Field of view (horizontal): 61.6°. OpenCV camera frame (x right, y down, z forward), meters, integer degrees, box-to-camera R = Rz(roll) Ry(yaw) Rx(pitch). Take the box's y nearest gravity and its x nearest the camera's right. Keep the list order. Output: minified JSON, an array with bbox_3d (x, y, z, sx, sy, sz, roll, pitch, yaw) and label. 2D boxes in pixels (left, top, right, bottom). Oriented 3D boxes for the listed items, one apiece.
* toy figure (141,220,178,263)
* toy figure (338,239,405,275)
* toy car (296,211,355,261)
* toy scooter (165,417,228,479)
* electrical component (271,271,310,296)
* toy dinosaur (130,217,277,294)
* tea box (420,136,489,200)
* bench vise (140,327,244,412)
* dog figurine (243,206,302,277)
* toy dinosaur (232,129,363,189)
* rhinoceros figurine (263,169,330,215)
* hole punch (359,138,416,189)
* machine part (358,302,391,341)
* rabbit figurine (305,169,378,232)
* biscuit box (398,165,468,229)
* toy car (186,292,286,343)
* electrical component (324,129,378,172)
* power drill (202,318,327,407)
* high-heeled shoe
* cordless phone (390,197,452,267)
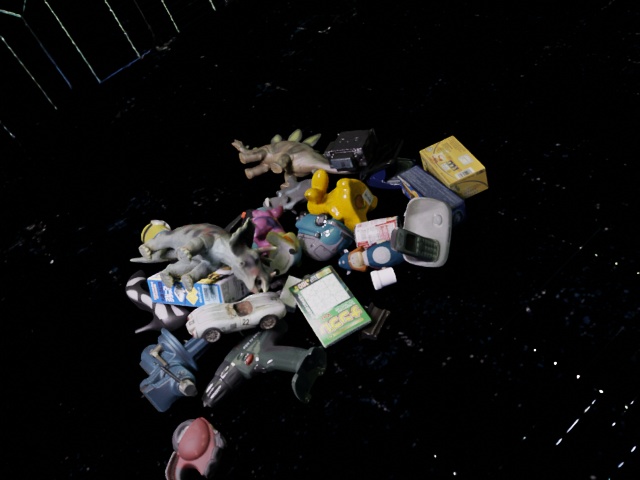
[{"bbox_3d":[-0.444,0.006,1.502,0.089,0.082,0.180,-33,43,-12],"label":"toy figure"},{"bbox_3d":[0.113,0.037,1.197,0.155,0.057,0.064,-12,58,13],"label":"toy figure"},{"bbox_3d":[-0.003,-0.004,1.274,0.162,0.109,0.103,13,71,48],"label":"toy car"},{"bbox_3d":[-0.220,0.413,0.961,0.135,0.075,0.184,1,50,29],"label":"toy scooter"},{"bbox_3d":[-0.068,0.099,1.256,0.094,0.021,0.063,-30,40,-4],"label":"electrical component"},{"bbox_3d":[-0.264,0.018,1.190,0.192,0.131,0.405,-30,29,-37],"label":"toy dinosaur"},{"bbox_3d":[0.324,-0.172,1.308,0.098,0.068,0.170,-24,39,2],"label":"tea box"},{"bbox_3d":[-0.274,0.233,1.124,0.240,0.128,0.224,-42,18,-24],"label":"bench vise"},{"bbox_3d":[-0.113,-0.010,1.310,0.192,0.108,0.219,22,23,5],"label":"dog figurine"},{"bbox_3d":[-0.065,-0.232,1.546,0.472,0.104,0.198,23,55,29],"label":"toy dinosaur"},{"bbox_3d":[-0.061,-0.116,1.440,0.190,0.073,0.112,-19,41,18],"label":"rhinoceros figurine"},{"bbox_3d":[0.180,-0.188,1.398,0.116,0.092,0.142,-14,40,45],"label":"hole punch"},{"bbox_3d":[0.070,0.161,1.109,0.139,0.039,0.084,12,58,34],"label":"machine part"},{"bbox_3d":[0.029,-0.089,1.329,0.173,0.162,0.122,-6,54,47],"label":"rabbit figurine"},{"bbox_3d":[0.264,-0.101,1.269,0.063,0.059,0.203,-29,40,-6],"label":"biscuit box"},{"bbox_3d":[-0.169,0.154,1.092,0.202,0.056,0.074,-10,31,-19],"label":"toy car"},{"bbox_3d":[0.081,-0.235,1.418,0.115,0.058,0.134,-4,39,29],"label":"electrical component"},{"bbox_3d":[-0.102,0.258,1.070,0.208,0.085,0.232,2,44,39],"label":"power drill"},{"bbox_3d":[-0.399,0.138,1.343,0.145,0.086,0.249,-22,45,-1],"label":"high-heeled shoe"},{"bbox_3d":[0.196,-0.025,1.108,0.089,0.184,0.146,2,81,38],"label":"cordless phone"}]
